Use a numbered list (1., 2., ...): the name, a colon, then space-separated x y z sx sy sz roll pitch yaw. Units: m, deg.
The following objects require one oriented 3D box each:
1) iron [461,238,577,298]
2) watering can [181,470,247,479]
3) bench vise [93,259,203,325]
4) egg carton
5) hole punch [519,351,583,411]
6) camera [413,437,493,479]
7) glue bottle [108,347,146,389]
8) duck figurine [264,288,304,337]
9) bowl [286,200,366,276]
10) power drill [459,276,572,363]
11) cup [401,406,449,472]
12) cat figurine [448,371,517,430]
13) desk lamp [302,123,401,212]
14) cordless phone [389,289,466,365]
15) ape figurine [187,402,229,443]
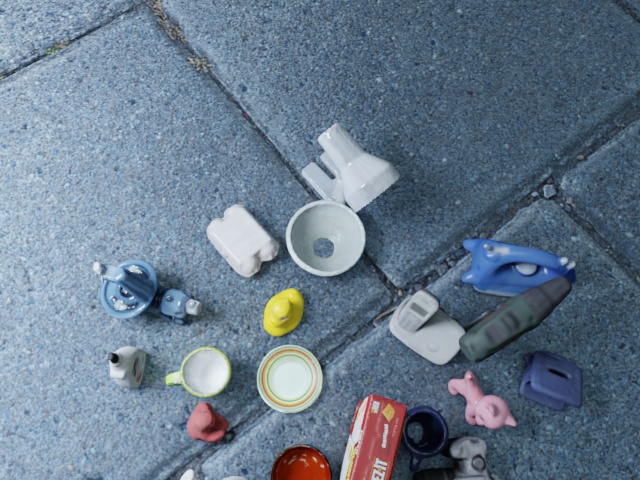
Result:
1. iron: 0.433 0.050 1.187 0.258 0.141 0.118 7 70 0
2. watering can: -0.165 0.462 0.981 0.173 0.194 0.101 12 70 2
3. bench vise: -0.331 0.086 1.090 0.207 0.220 0.121 -2 71 -3
4. egg carton: -0.164 0.001 1.209 0.107 0.069 0.150 -41 77 -15
5. hole punch: 0.462 0.275 1.136 0.108 0.091 0.101 21 71 4
6. camera: 0.244 0.442 1.060 0.137 0.101 0.143 -2 71 -4
7. glue bottle: -0.364 0.230 1.063 0.037 0.173 0.078 4 70 -1
8. duck figurine: -0.073 0.140 1.157 0.077 0.086 0.105 32 72 8
9. bowl: 0.011 0.004 1.215 0.167 0.075 0.167 1 71 -3
10. power drill: 0.358 0.161 1.108 0.230 0.208 0.075 -33 75 -13
11. cup: 0.185 0.377 1.083 0.091 0.095 0.118 18 71 4
12. cat figurine: 0.314 0.312 1.101 0.067 0.118 0.127 -28 74 -12
13. desk lamp: 0.058 -0.139 1.195 0.118 0.213 0.203 -40 77 -15
14. cordless phone: 0.219 0.163 1.112 0.147 0.185 0.094 32 72 8
15. ape figurine: -0.215 0.343 1.074 0.076 0.092 0.078 -12 72 -7
